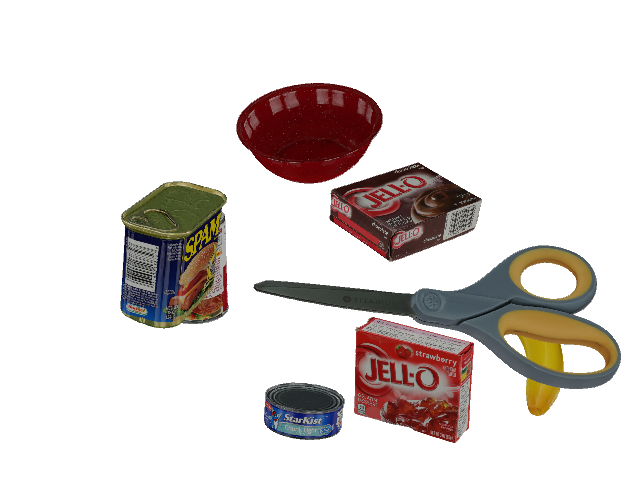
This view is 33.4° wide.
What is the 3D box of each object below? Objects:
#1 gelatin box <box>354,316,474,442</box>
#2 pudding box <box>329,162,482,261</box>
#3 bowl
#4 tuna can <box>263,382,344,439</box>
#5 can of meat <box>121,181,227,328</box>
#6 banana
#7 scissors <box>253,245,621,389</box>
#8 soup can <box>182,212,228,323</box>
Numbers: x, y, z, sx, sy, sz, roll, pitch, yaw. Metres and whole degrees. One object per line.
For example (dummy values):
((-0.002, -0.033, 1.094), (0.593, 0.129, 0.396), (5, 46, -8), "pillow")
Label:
((0.069, 0.104, 0.805), (0.089, 0.073, 0.030), (12, 23, 28), "gelatin box")
((0.078, -0.029, 0.993), (0.113, 0.039, 0.090), (-17, 38, -35), "pudding box")
((-0.011, -0.111, 1.186), (0.162, 0.055, 0.162), (-3, 38, 2), "bowl")
((-0.018, 0.183, 1.149), (0.086, 0.034, 0.086), (5, 12, -1), "tuna can")
((-0.118, 0.011, 0.848), (0.057, 0.084, 0.102), (15, 25, 13), "can of meat")
((0.219, 0.110, 1.135), (0.069, 0.037, 0.198), (-27, 35, 2), "banana")
((0.072, 0.024, 0.597), (0.202, 0.096, 0.016), (20, -37, 3), "scissors")
((-0.127, 0.023, 1.064), (0.068, 0.102, 0.068), (0, 23, 0), "soup can")
